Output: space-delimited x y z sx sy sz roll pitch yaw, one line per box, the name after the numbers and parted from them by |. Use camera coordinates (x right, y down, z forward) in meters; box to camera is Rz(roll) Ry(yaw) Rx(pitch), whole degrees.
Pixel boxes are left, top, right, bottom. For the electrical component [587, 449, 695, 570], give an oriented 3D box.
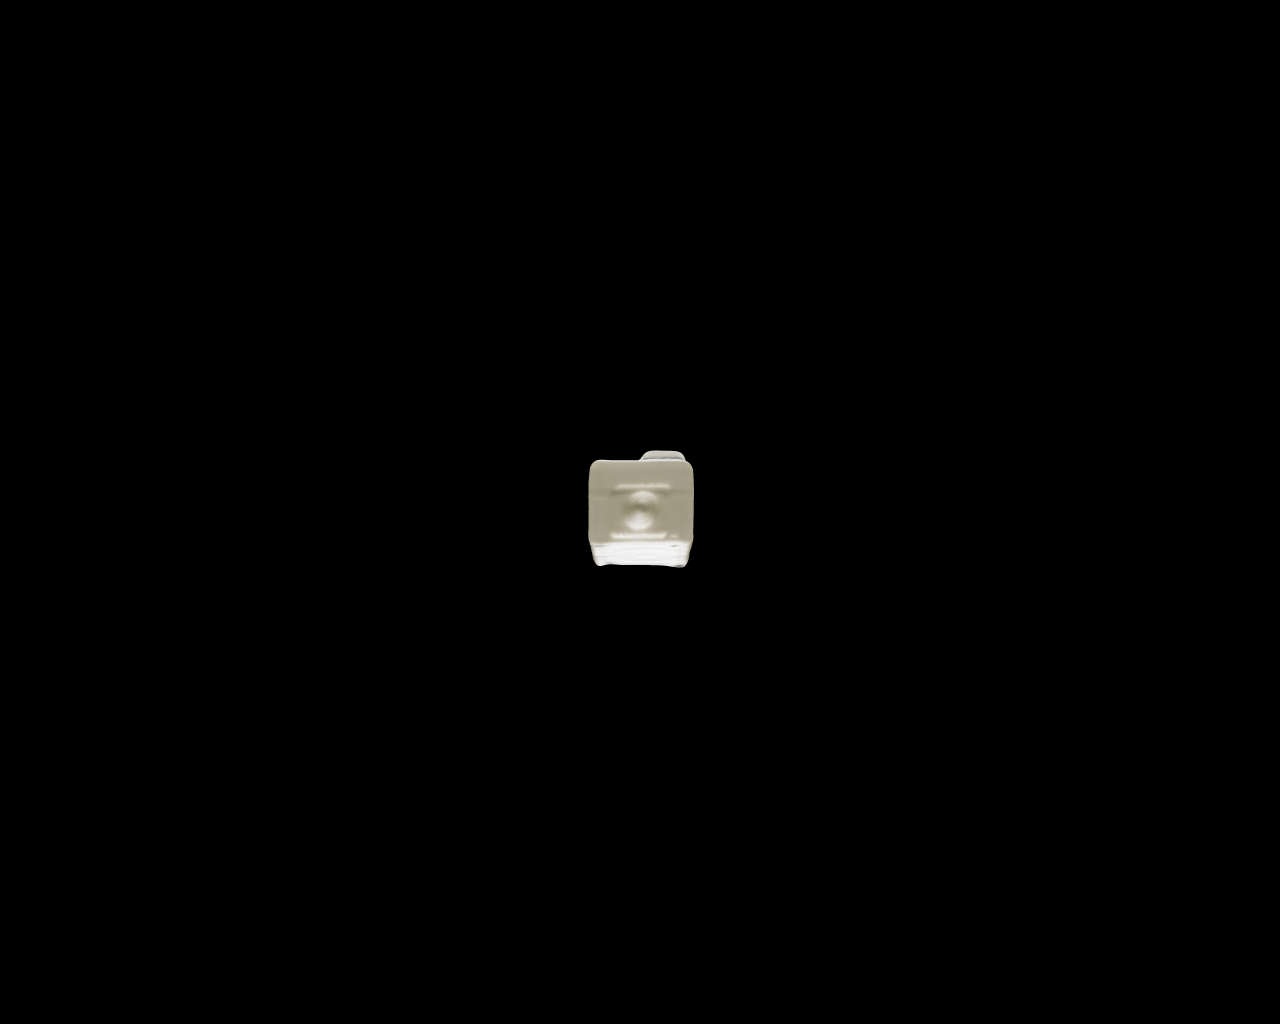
0.001 -0.003 0.650 0.062 0.061 0.096 0 -13 0 | electrical component
